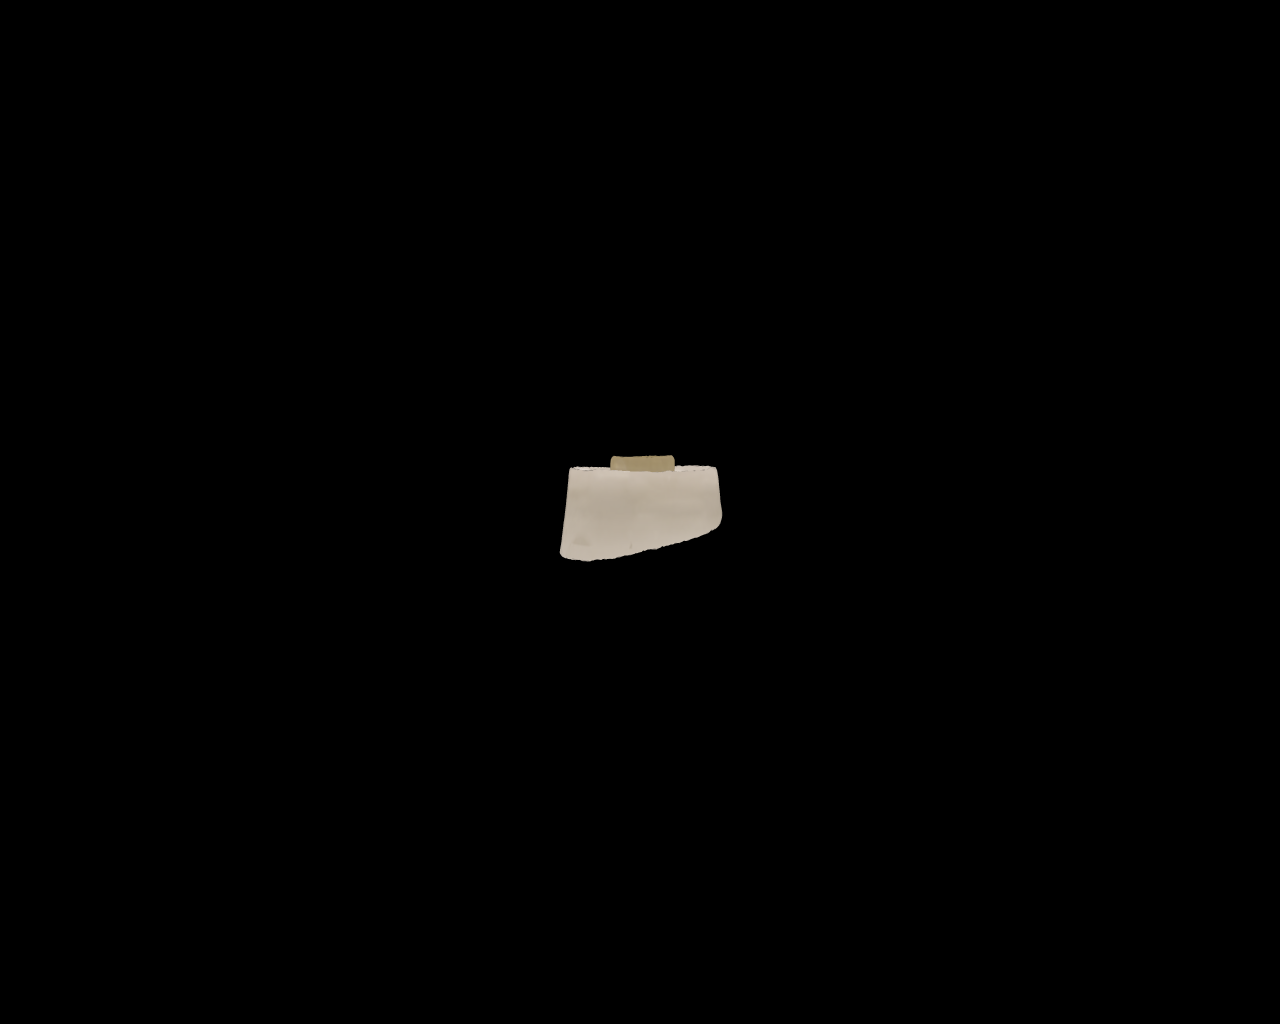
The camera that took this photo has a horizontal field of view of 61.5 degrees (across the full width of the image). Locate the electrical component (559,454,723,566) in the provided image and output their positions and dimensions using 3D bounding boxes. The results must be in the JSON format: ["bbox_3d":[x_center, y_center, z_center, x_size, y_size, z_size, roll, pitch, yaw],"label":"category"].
[{"bbox_3d":[0.001,-0.003,0.650,0.099,0.064,0.099,0,4,0],"label":"electrical component"}]
